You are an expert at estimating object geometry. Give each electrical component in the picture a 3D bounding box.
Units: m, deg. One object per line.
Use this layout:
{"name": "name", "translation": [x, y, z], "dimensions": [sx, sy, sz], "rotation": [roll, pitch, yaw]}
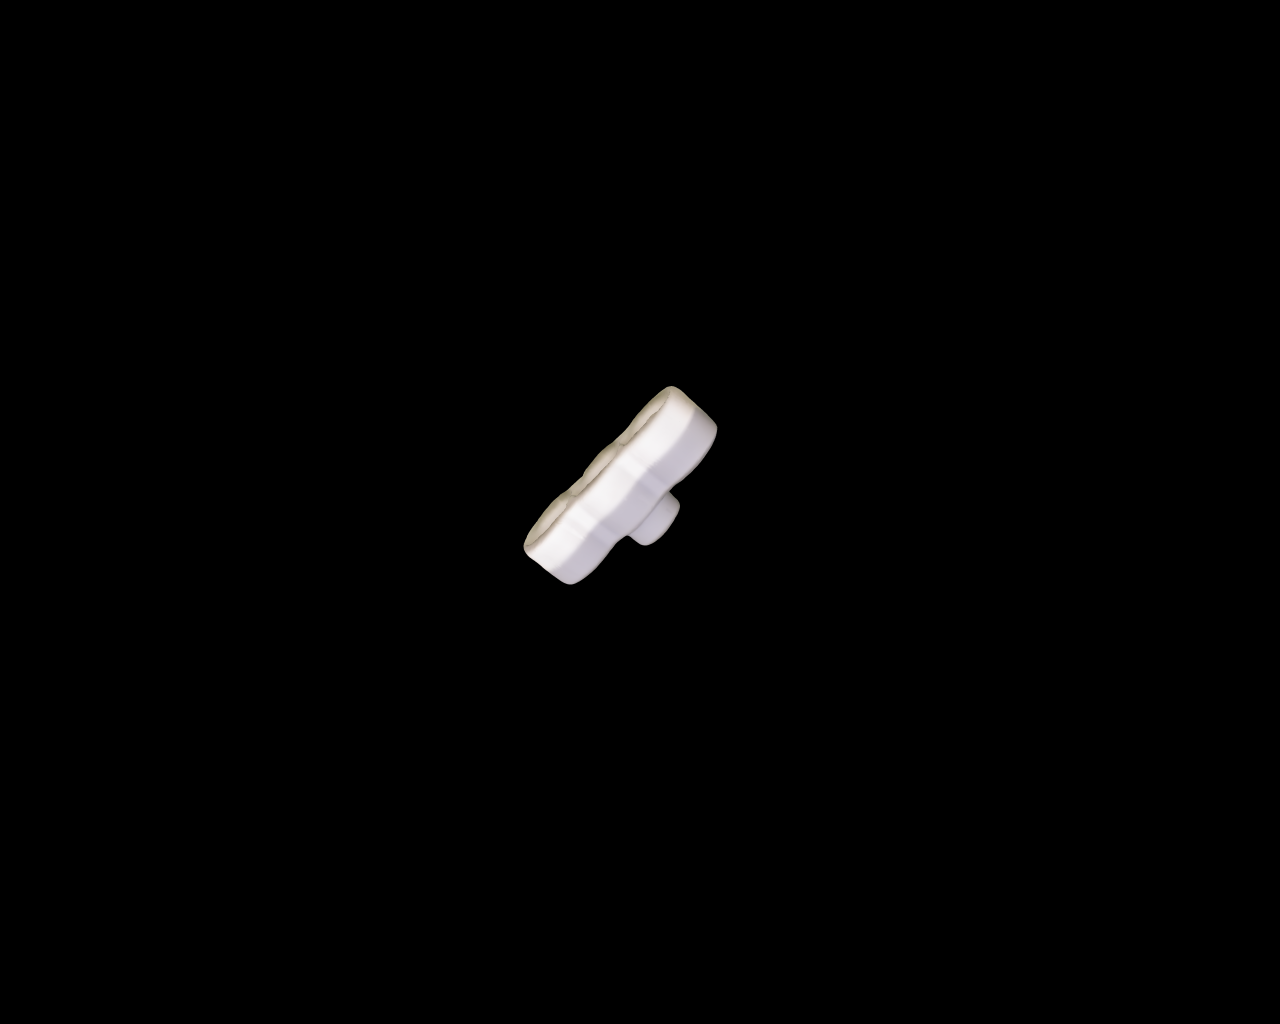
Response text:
{"name": "electrical component", "translation": [0.001, -0.003, 0.650], "dimensions": [0.073, 0.138, 0.052], "rotation": [41, 15, -14]}
